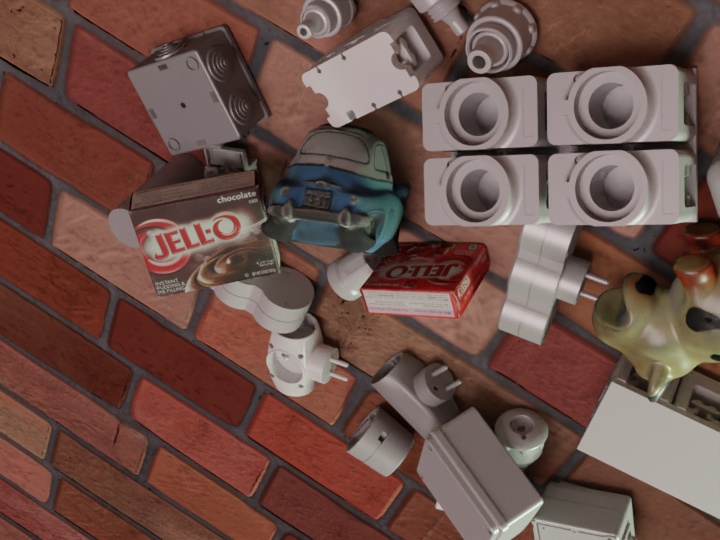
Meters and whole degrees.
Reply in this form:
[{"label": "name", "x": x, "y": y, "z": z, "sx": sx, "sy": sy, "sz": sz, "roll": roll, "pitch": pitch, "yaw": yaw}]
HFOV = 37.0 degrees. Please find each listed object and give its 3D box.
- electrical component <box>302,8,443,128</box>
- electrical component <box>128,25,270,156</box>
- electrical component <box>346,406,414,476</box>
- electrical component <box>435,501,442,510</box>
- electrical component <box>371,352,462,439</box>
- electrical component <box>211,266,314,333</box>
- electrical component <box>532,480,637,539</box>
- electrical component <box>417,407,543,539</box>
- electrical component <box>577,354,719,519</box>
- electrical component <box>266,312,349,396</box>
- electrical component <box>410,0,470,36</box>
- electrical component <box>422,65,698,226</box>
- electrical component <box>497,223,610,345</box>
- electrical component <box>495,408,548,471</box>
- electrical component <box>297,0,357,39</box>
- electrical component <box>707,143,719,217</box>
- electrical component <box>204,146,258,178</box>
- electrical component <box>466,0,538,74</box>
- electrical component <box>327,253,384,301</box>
[{"label": "electrical component", "x": 0.011, "y": -0.155, "z": 0.819, "sx": 0.089, "sy": 0.055, "sz": 0.050, "roll": -19, "pitch": 112, "yaw": 40}, {"label": "electrical component", "x": -0.139, "y": -0.150, "z": 0.918, "sx": 0.100, "sy": 0.048, "sz": 0.099, "roll": -8, "pitch": 119, "yaw": 35}, {"label": "electrical component", "x": 0.021, "y": 0.171, "z": 1.068, "sx": 0.047, "sy": 0.055, "sz": 0.055, "roll": 37, "pitch": 135, "yaw": -4}, {"label": "electrical component", "x": 0.108, "y": 0.227, "z": 1.065, "sx": 0.055, "sy": 0.045, "sz": 0.045, "roll": 24, "pitch": 133, "yaw": 13}, {"label": "electrical component", "x": 0.062, "y": 0.111, "z": 1.004, "sx": 0.077, "sy": 0.043, "sz": 0.079, "roll": 46, "pitch": 134, "yaw": -8}, {"label": "electrical component", "x": -0.105, "y": -0.005, "z": 1.008, "sx": 0.138, "sy": 0.052, "sz": 0.073, "roll": 32, "pitch": 134, "yaw": 6}, {"label": "electrical component", "x": 0.216, "y": 0.241, "z": 0.999, "sx": 0.096, "sy": 0.061, "sz": 0.061, "roll": 5, "pitch": 126, "yaw": 28}, {"label": "electrical component", "x": 0.107, "y": 0.196, "z": 0.986, "sx": 0.108, "sy": 0.056, "sz": 0.108, "roll": 54, "pitch": 163, "yaw": 21}, {"label": "electrical component", "x": 0.269, "y": 0.133, "z": 0.882, "sx": 0.150, "sy": 0.061, "sz": 0.089, "roll": 25, "pitch": 133, "yaw": 12}, {"label": "electrical component", "x": -0.047, "y": 0.088, "z": 1.050, "sx": 0.079, "sy": 0.044, "sz": 0.077, "roll": 18, "pitch": 131, "yaw": 19}, {"label": "electrical component", "x": 0.056, "y": -0.196, "z": 0.775, "sx": 0.035, "sy": 0.035, "sz": 0.061, "roll": -27, "pitch": 110, "yaw": 42}, {"label": "electrical component", "x": 0.138, "y": -0.085, "z": 0.763, "sx": 0.186, "sy": 0.060, "sz": 0.105, "roll": 1, "pitch": 95, "yaw": 31}, {"label": "electrical component", "x": 0.161, "y": 0.005, "z": 0.855, "sx": 0.074, "sy": 0.052, "sz": 0.138, "roll": 21, "pitch": 132, "yaw": 15}, {"label": "electrical component", "x": 0.148, "y": 0.161, "z": 0.992, "sx": 0.048, "sy": 0.048, "sz": 0.062, "roll": 17, "pitch": 138, "yaw": 20}, {"label": "electrical component", "x": -0.029, "y": -0.191, "z": 0.810, "sx": 0.035, "sy": 0.061, "sz": 0.035, "roll": 16, "pitch": 130, "yaw": 20}, {"label": "electrical component", "x": 0.286, "y": -0.065, "z": 0.720, "sx": 0.095, "sy": 0.059, "sz": 0.053, "roll": -9, "pitch": 119, "yaw": 36}, {"label": "electrical component", "x": -0.122, "y": -0.068, "z": 0.962, "sx": 0.042, "sy": 0.063, "sz": 0.081, "roll": 11, "pitch": 129, "yaw": 25}, {"label": "electrical component", "x": 0.095, "y": -0.159, "z": 0.760, "sx": 0.048, "sy": 0.062, "sz": 0.048, "roll": 16, "pitch": 131, "yaw": 20}, {"label": "electrical component", "x": 0.000, "y": 0.000, "z": 0.958, "sx": 0.046, "sy": 0.040, "sz": 0.040, "roll": -34, "pitch": 103, "yaw": 37}]
